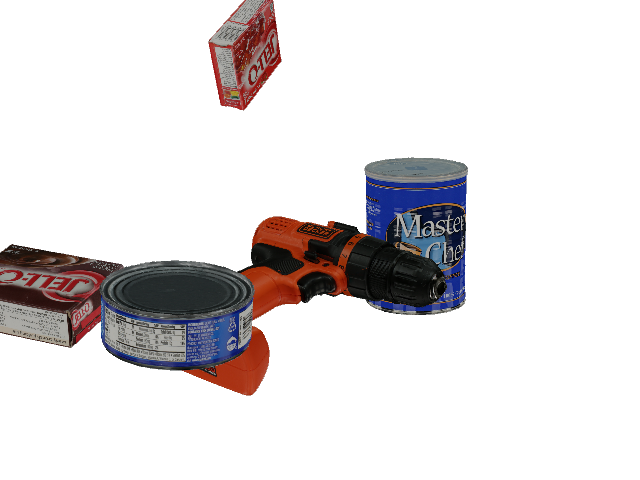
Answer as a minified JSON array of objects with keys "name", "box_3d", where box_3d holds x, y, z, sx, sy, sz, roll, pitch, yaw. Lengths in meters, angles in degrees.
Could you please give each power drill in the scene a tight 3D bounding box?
[{"name":"power drill","box_3d":[-0.020,0.047,0.829,0.185,0.057,0.187,13,32,38]}]

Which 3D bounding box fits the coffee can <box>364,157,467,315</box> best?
[{"name":"coffee can","box_3d":[0.096,-0.006,1.081,0.103,0.140,0.103,-1,14,0]}]

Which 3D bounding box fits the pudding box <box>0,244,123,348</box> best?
[{"name":"pudding box","box_3d":[-0.230,0.044,0.875,0.114,0.039,0.090,7,24,17]}]

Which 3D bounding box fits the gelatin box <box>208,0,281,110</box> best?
[{"name":"gelatin box","box_3d":[-0.070,-0.180,1.021,0.030,0.073,0.089,13,46,20]}]

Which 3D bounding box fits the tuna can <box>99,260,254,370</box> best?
[{"name":"tuna can","box_3d":[-0.080,0.041,0.598,0.086,0.034,0.086,3,18,-1]}]
